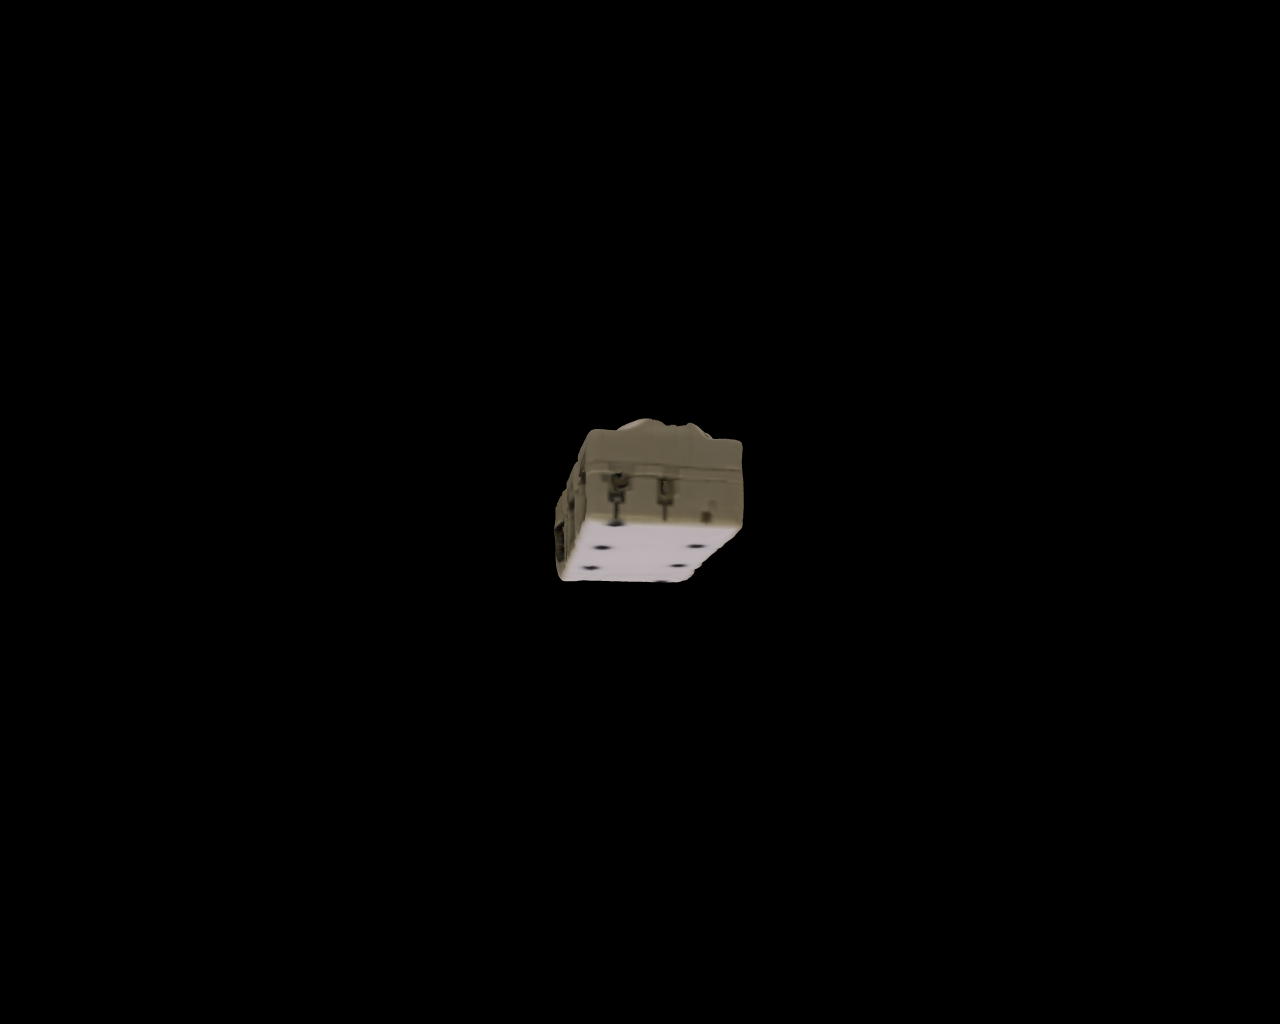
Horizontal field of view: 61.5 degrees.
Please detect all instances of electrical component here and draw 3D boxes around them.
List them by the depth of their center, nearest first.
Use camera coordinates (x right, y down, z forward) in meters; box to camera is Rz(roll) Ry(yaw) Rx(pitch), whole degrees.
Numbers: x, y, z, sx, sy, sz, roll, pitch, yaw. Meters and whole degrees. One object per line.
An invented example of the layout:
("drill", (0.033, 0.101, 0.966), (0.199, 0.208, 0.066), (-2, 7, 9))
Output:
("electrical component", (0.001, -0.003, 0.650), (0.089, 0.062, 0.150), (3, -16, -11))
